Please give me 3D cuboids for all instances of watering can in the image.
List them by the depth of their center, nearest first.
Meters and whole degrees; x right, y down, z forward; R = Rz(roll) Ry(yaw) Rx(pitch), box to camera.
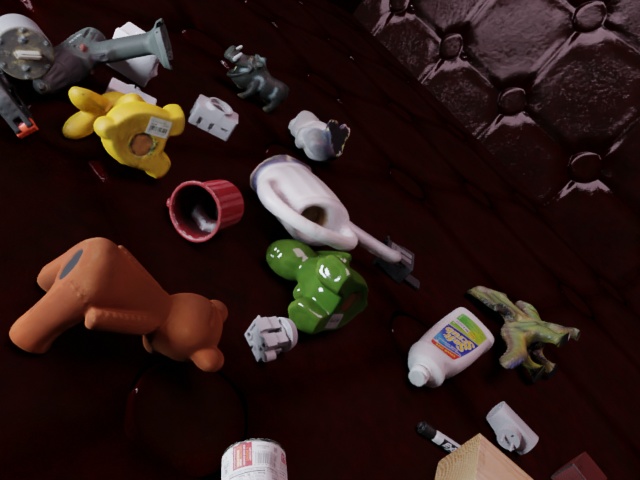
[{"bbox_3d":[0.003,-0.049,0.971,0.345,0.103,0.228,21,23,-46],"label":"watering can"}]

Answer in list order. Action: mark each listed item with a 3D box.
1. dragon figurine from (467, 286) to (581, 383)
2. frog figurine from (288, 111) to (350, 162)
[{"bbox_3d":[0.429,0.191,1.169,0.409,0.121,0.246,10,23,-45],"label":"dragon figurine"},{"bbox_3d":[-0.020,-0.259,1.289,0.160,0.121,0.139,12,24,31],"label":"frog figurine"}]
